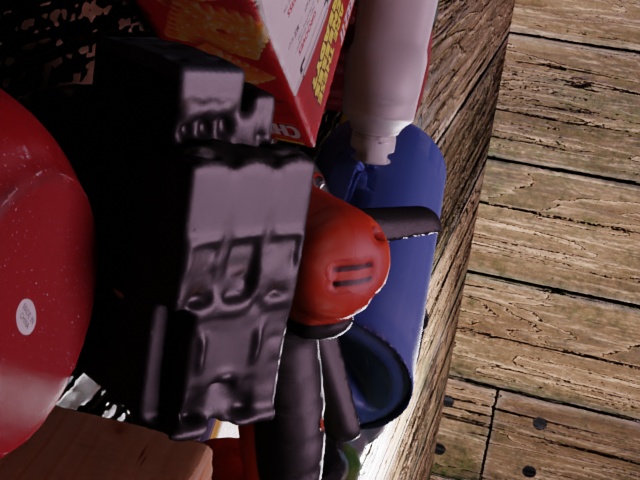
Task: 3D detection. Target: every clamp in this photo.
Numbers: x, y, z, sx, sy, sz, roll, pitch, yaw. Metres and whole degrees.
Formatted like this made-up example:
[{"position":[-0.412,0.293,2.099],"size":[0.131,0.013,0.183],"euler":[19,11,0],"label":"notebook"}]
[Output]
[{"position":[-0.004,0.001,0.633],"size":[0.209,0.036,0.164],"euler":[49,58,-36],"label":"clamp"}]

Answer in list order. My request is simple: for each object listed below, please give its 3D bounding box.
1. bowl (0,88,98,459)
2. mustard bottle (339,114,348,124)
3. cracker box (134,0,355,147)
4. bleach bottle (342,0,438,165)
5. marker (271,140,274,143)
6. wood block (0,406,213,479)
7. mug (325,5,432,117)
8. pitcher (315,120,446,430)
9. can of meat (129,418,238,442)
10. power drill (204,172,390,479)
[{"position":[-0.116,0.018,0.341],"size":[0.162,0.055,0.162],"euler":[12,90,-77],"label":"bowl"},{"position":[0.064,-0.165,0.963],"size":[0.096,0.058,0.191],"euler":[60,44,-72],"label":"mustard bottle"},{"position":[-0.029,-0.163,0.525],"size":[0.213,0.072,0.164],"euler":[64,40,-72],"label":"cracker box"},{"position":[0.052,-0.171,0.690],"size":[0.102,0.068,0.251],"euler":[-84,-178,-72],"label":"bleach bottle"},{"position":[-0.029,-0.089,0.711],"size":[0.020,0.020,0.121],"euler":[88,19,-48],"label":"marker"},{"position":[-0.118,0.164,0.389],"size":[0.205,0.090,0.091],"euler":[-61,159,-54],"label":"wood block"},{"position":[0.037,-0.139,0.811],"size":[0.117,0.081,0.093],"euler":[46,57,-75],"label":"mug"},{"position":[0.026,0.008,0.812],"size":[0.149,0.145,0.242],"euler":[-36,-155,41],"label":"pitcher"},{"position":[-0.073,0.110,0.616],"size":[0.102,0.057,0.084],"euler":[83,21,-55],"label":"can of meat"},{"position":[-0.037,0.049,0.494],"size":[0.185,0.057,0.188],"euler":[32,-54,56],"label":"power drill"}]
